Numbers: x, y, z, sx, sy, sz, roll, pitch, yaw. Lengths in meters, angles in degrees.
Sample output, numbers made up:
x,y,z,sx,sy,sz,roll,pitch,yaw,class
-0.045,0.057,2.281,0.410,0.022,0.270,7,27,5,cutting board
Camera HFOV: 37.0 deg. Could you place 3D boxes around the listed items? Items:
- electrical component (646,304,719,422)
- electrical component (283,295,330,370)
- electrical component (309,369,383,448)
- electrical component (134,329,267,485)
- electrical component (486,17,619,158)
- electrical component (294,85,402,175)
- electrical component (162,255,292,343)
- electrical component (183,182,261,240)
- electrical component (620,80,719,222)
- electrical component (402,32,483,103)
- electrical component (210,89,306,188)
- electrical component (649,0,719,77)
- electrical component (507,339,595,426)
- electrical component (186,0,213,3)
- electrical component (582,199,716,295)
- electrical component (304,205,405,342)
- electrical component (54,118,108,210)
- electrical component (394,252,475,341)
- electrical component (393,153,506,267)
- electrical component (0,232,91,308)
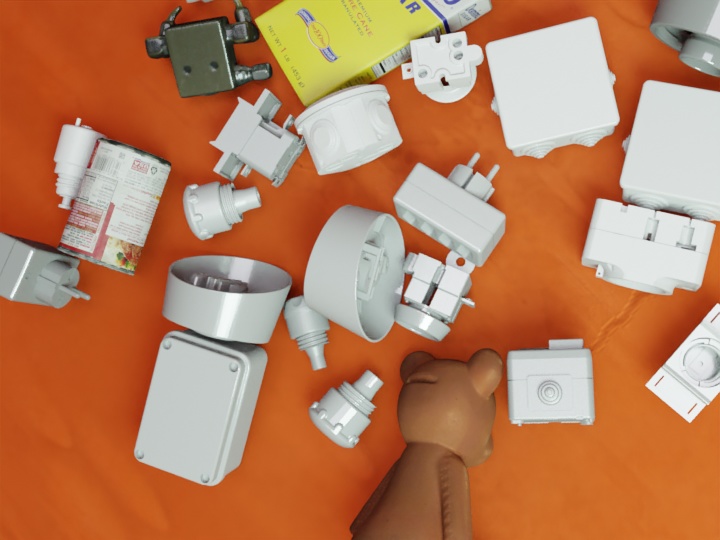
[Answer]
x,y,z,sx,sy,sz,roll,pitch,yaw,class
0.256,0.070,0.806,0.042,0.064,0.081,42,93,15,electrical component
-0.041,0.052,0.886,0.035,0.035,0.061,-17,84,10,electrical component
-0.007,0.109,0.868,0.048,0.048,0.062,40,86,13,electrical component
-0.130,0.110,0.877,0.078,0.057,0.113,17,98,13,electrical component
0.154,-0.143,0.858,0.100,0.048,0.099,-12,82,10,electrical component
-0.009,-0.114,0.874,0.080,0.080,0.051,-22,85,9,electrical component
-0.110,0.022,0.874,0.099,0.099,0.064,17,94,13,electrical component
-0.116,-0.054,0.909,0.062,0.048,0.048,-14,81,3,electrical component
0.252,-0.089,0.826,0.100,0.048,0.099,13,79,15,electrical component
0.069,-0.164,0.874,0.066,0.055,0.048,-8,83,11,electrical component
-0.084,-0.106,0.908,0.064,0.042,0.081,33,92,12,electrical component
0.271,-0.180,0.810,0.108,0.108,0.060,26,96,13,electrical component
0.144,0.085,0.811,0.062,0.096,0.061,-3,80,12,electrical component
-0.127,-0.269,0.933,0.066,0.048,0.055,-16,89,10,electrical component
0.220,-0.015,0.829,0.089,0.050,0.055,14,86,13,electrical component
0.000,0.000,0.852,0.064,0.099,0.099,21,89,19,electrical component
-0.248,-0.091,0.942,0.040,0.040,0.078,14,87,13,electrical component
0.057,0.024,0.863,0.066,0.048,0.055,24,82,13,electrical component
0.083,-0.059,0.865,0.083,0.047,0.075,33,82,13,electrical component
-0.265,0.008,0.913,0.076,0.083,0.047,24,89,13,electrical component
